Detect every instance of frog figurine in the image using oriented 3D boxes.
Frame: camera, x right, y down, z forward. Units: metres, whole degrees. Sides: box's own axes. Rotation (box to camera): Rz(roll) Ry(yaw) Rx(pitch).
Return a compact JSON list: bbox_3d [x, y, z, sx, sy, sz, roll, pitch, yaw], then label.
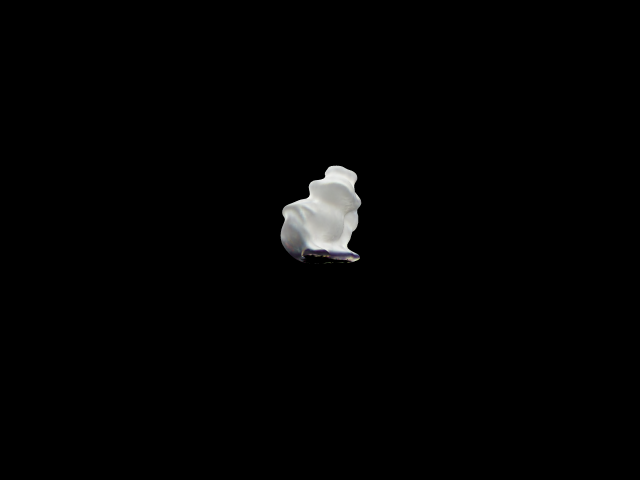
[{"bbox_3d":[0.003,-0.043,0.850,0.137,0.161,0.121,5,-14,-23],"label":"frog figurine"}]
